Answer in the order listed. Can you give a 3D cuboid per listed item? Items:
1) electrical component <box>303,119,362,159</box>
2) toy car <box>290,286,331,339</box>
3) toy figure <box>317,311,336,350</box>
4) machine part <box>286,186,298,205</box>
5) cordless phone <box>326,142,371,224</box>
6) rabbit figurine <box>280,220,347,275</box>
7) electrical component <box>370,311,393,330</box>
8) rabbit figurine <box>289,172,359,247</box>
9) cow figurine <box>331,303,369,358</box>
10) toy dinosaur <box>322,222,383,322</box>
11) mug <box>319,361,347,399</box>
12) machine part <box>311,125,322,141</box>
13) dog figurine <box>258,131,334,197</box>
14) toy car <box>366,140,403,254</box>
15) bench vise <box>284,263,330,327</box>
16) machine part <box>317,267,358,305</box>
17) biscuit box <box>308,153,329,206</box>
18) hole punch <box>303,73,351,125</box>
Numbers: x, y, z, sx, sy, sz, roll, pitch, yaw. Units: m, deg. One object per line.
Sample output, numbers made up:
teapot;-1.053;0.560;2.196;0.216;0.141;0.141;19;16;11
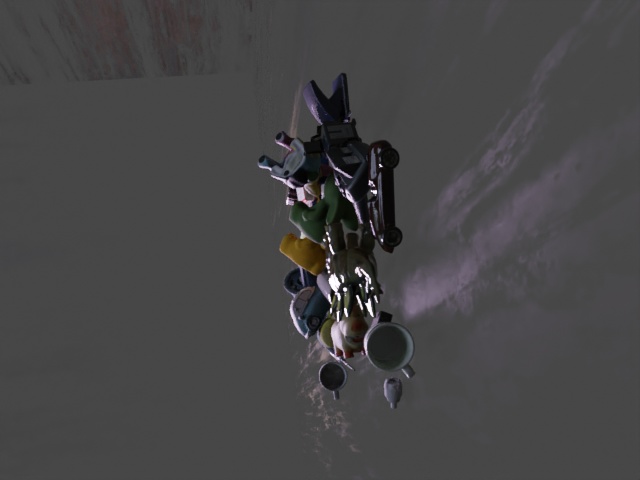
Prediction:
electrical component;0.024;-0.216;1.152;0.047;0.119;0.075;99;165;-56
toy car;-0.029;0.186;1.493;0.161;0.103;0.109;-64;-1;-13
toy figure;0.034;0.260;1.479;0.180;0.082;0.089;121;172;-70
machine part;-0.059;-0.187;1.659;0.179;0.056;0.179;-161;86;-89
cordless phone;0.080;-0.095;1.086;0.147;0.089;0.184;-114;10;-61
rabbit figurine;-0.003;-0.004;1.412;0.173;0.121;0.163;-58;37;1
electrical component;0.124;0.184;1.063;0.102;0.045;0.078;119;172;-69
rabbit figurine;0.020;-0.078;1.267;0.170;0.121;0.159;-64;36;28
cow figurine;0.073;0.209;1.257;0.195;0.085;0.127;125;132;-77
toy dinosaur;0.069;0.062;1.090;0.471;0.105;0.198;108;156;-83
mug;0.043;0.410;1.580;0.107;0.081;0.109;79;175;-80
machine part;0.012;-0.260;1.352;0.139;0.084;0.039;-98;-17;-67
dog figurine;-0.031;-0.170;1.332;0.192;0.219;0.108;36;96;40
toy car;0.109;-0.076;0.957;0.089;0.053;0.202;-140;46;-71
bench vise;-0.033;0.136;1.609;0.224;0.129;0.240;52;159;48
machine part;0.043;0.122;1.373;0.243;0.079;0.079;-143;47;-75
biscuit box;-0.004;-0.155;1.509;0.059;0.063;0.202;-162;66;-77
hole punch;0.016;-0.313;1.238;0.142;0.092;0.115;-175;76;-76
